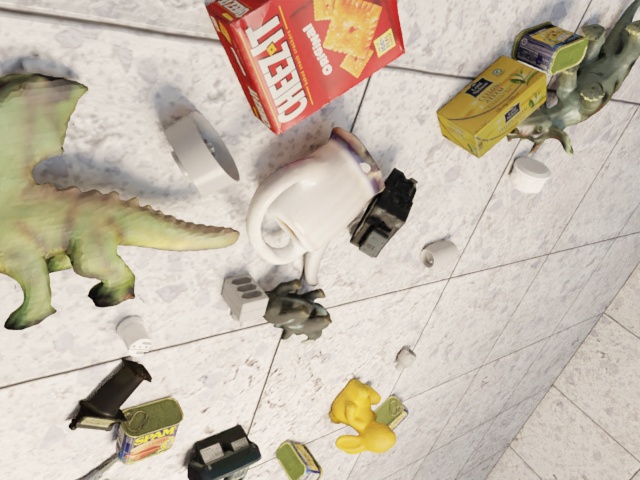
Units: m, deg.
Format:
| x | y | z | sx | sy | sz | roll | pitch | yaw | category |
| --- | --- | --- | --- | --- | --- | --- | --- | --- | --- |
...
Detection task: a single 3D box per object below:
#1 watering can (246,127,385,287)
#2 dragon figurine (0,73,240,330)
| x | y | z | sx | sy | sz | roll | pitch | yaw | category |
| --- | --- | --- | --- | --- | --- | --- | --- | --- | --- |
| 0.002 | -0.041 | 0.809 | 0.225 | 0.105 | 0.342 | -44 | 156 | -4 | watering can |
| -0.275 | -0.051 | 0.544 | 0.413 | 0.124 | 0.238 | -17 | 125 | -33 | dragon figurine |
